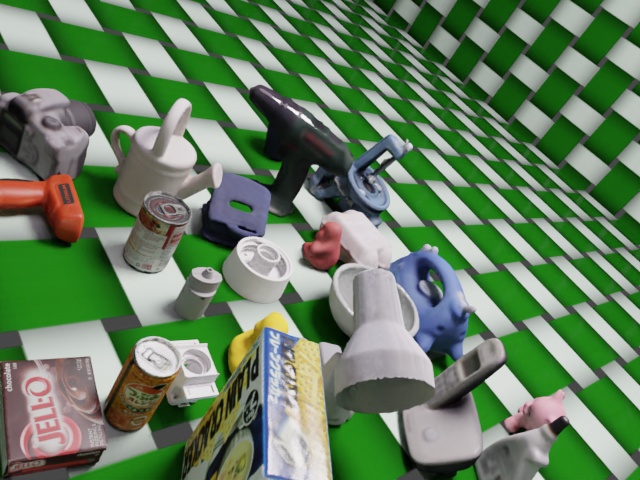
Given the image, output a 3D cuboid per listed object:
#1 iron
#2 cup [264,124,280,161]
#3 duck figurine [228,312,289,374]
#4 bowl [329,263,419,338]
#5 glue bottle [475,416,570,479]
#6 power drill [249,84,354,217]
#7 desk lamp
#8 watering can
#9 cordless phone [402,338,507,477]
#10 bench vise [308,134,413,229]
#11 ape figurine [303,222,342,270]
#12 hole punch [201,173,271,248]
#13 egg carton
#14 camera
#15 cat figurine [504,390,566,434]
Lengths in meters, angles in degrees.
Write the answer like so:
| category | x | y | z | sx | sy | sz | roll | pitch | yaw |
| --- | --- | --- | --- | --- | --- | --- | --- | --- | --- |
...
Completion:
| category | x | y | z | sx | sy | sz | roll | pitch | yaw |
| --- | --- | --- | --- | --- | --- | --- | --- | --- | --- |
| iron | 0.198 | 0.089 | 1.049 | 0.119 | 0.141 | 0.258 | 16 | 35 | -27 |
| cup | -0.071 | -0.219 | 1.267 | 0.118 | 0.095 | 0.091 | 24 | 32 | -16 |
| duck figurine | -0.075 | 0.141 | 0.775 | 0.077 | 0.086 | 0.104 | 30 | 31 | -6 |
| bowl | 0.078 | 0.122 | 0.956 | 0.168 | 0.074 | 0.167 | 24 | 32 | -16 |
| glue bottle | 0.290 | 0.302 | 0.810 | 0.037 | 0.173 | 0.078 | 22 | 33 | -19 |
| power drill | -0.064 | -0.155 | 1.075 | 0.230 | 0.208 | 0.075 | 24 | 32 | -16 |
| desk lamp | 0.044 | 0.153 | 0.745 | 0.118 | 0.213 | 0.203 | 17 | 35 | -26 |
| watering can | -0.237 | -0.131 | 0.893 | 0.173 | 0.194 | 0.100 | 18 | 34 | -25 |
| cordless phone | 0.200 | 0.232 | 0.810 | 0.094 | 0.185 | 0.147 | 23 | 33 | -18 |
| bench vise | 0.080 | -0.146 | 1.187 | 0.207 | 0.219 | 0.122 | 35 | 31 | 1 |
| ape figurine | 0.010 | 0.004 | 1.038 | 0.076 | 0.092 | 0.078 | 44 | 32 | 16 |
| hole punch | -0.139 | -0.047 | 0.969 | 0.109 | 0.091 | 0.101 | 18 | 34 | -24 |
| egg carton | 0.070 | 0.006 | 1.114 | 0.107 | 0.069 | 0.150 | -10 | 52 | -49 |
| camera | -0.404 | -0.176 | 0.889 | 0.143 | 0.100 | 0.137 | 39 | 31 | 8 |
| cat figurine | 0.377 | 0.292 | 0.960 | 0.128 | 0.117 | 0.067 | -12 | 54 | -51 |
